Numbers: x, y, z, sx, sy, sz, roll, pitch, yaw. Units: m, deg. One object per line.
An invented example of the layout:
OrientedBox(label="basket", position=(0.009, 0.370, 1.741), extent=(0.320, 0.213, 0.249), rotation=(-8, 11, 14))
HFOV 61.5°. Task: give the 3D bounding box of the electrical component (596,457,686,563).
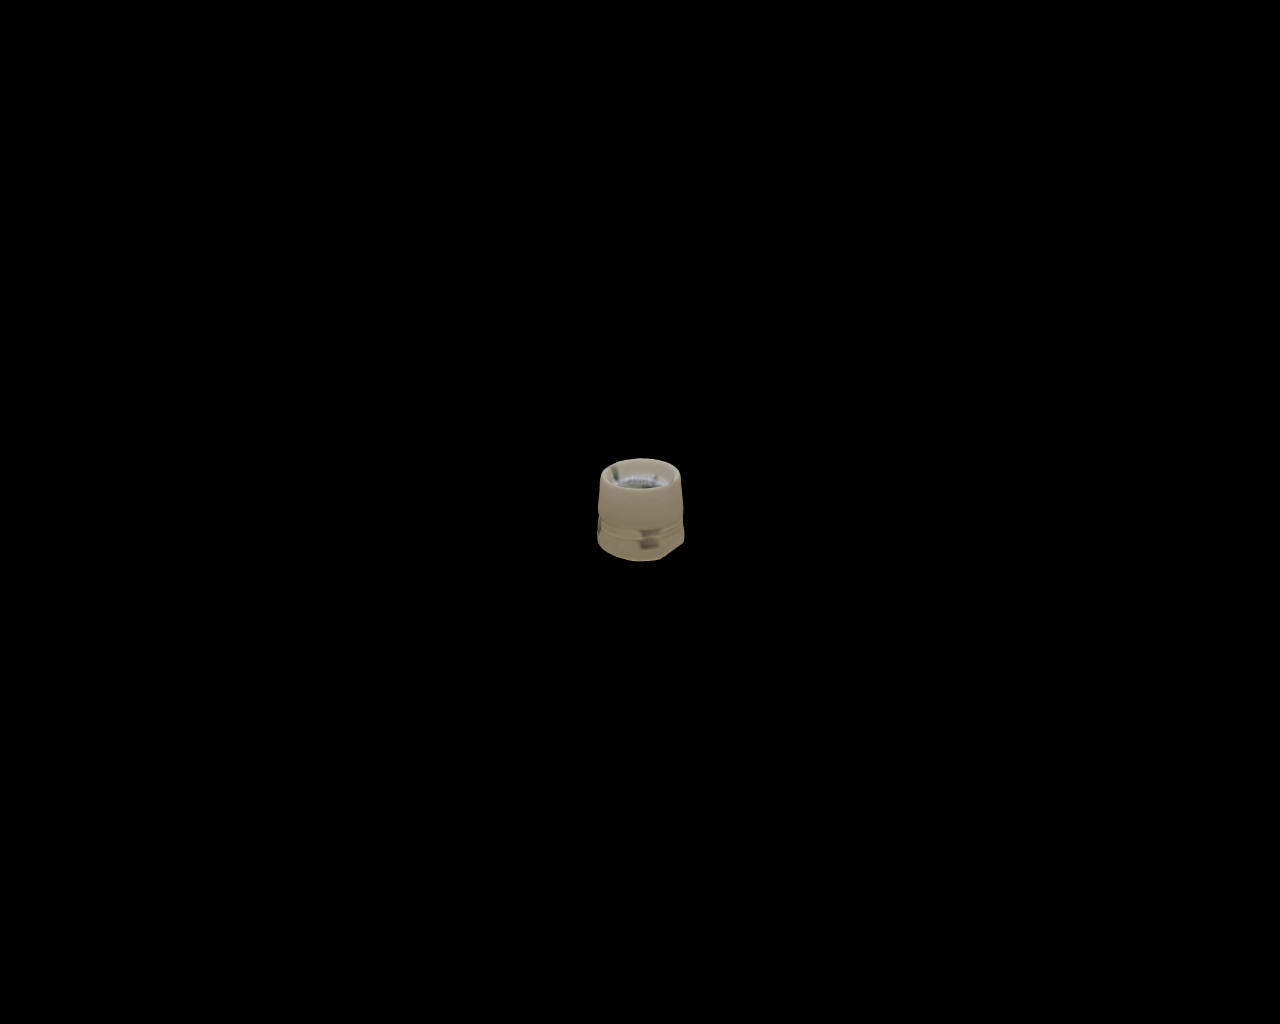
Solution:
OrientedBox(label="electrical component", position=(0.001, -0.003, 0.650), extent=(0.055, 0.047, 0.055), rotation=(0, 26, 0))
